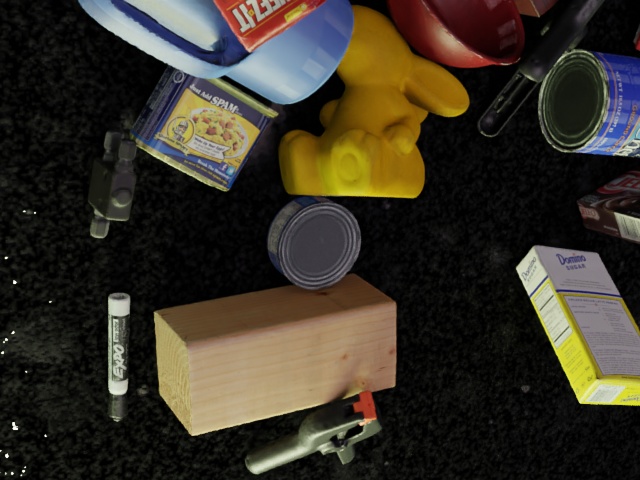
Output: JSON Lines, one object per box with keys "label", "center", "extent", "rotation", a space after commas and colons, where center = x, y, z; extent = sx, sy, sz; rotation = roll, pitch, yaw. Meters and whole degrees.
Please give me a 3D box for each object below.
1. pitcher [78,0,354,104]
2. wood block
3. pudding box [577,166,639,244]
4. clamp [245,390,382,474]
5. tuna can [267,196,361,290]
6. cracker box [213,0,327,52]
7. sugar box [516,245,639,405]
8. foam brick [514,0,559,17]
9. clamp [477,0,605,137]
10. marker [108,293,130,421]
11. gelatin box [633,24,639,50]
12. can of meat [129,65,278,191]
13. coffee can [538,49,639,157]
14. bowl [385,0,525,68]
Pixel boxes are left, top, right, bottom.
{"label": "pitcher", "center": [-0.091, -0.198, 0.832], "extent": [0.242, 0.145, 0.149], "rotation": [30, 89, -35]}
{"label": "wood block", "center": [-0.040, 0.101, 0.991], "extent": [0.205, 0.091, 0.090], "rotation": [-10, 111, -24]}
{"label": "pudding box", "center": [0.343, -0.037, 1.131], "extent": [0.090, 0.114, 0.039], "rotation": [-30, 115, -17]}
{"label": "clamp", "center": [-0.001, 0.189, 1.026], "extent": [0.120, 0.039, 0.172], "rotation": [-10, 154, -23]}
{"label": "tuna can", "center": [-0.007, 0.001, 1.006], "extent": [0.086, 0.034, 0.086], "rotation": [-9, 112, -25]}
{"label": "cracker box", "center": [-0.052, -0.260, 0.746], "extent": [0.213, 0.072, 0.164], "rotation": [56, 34, -12]}
{"label": "sugar box", "center": [0.279, 0.087, 1.108], "extent": [0.093, 0.176, 0.048], "rotation": [7, 133, -27]}
{"label": "foam brick", "center": [0.195, -0.259, 1.010], "extent": [0.053, 0.051, 0.078], "rotation": [-41, 121, -9]}
{"label": "clamp", "center": [0.230, -0.197, 1.004], "extent": [0.036, 0.164, 0.210], "rotation": [39, 83, 2]}
{"label": "marker", "center": [-0.181, 0.107, 0.961], "extent": [0.020, 0.020, 0.121], "rotation": [-5, 110, -26]}
{"label": "gelatin box", "center": [0.379, -0.224, 1.100], "extent": [0.089, 0.030, 0.073], "rotation": [14, 119, 2]}
{"label": "can of meat", "center": [-0.100, -0.099, 0.909], "extent": [0.102, 0.057, 0.084], "rotation": [28, 95, -32]}
{"label": "coffee can", "center": [0.309, -0.136, 1.083], "extent": [0.140, 0.103, 0.103], "rotation": [2, 107, -28]}
{"label": "bowl", "center": [0.109, -0.210, 0.950], "extent": [0.161, 0.162, 0.055], "rotation": [26, 136, -32]}
